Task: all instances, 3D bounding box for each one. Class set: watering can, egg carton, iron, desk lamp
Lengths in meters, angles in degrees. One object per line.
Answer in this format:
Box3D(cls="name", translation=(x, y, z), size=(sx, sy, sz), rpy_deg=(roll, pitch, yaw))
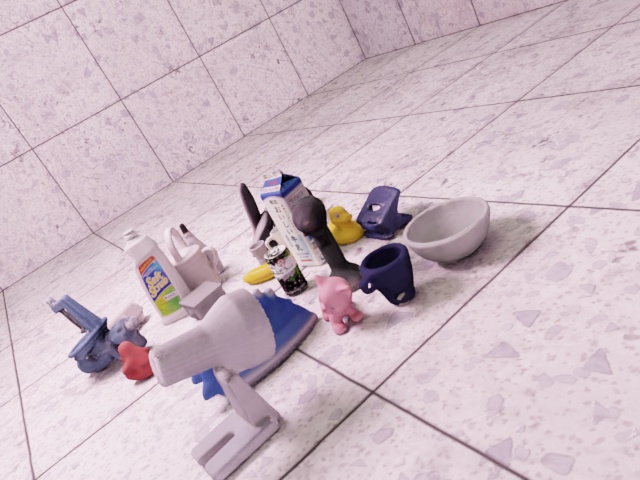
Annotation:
Box3D(cls="watering can", translation=(-0.352, 0.058, 1.479), size=(0.173, 0.194, 0.100), rpy_deg=(-33, 22, -11))
Box3D(cls="egg carton", translation=(-0.532, 0.226, 1.497), size=(0.107, 0.069, 0.150), rpy_deg=(-15, 25, 31))
Box3D(cls="iron", translation=(-0.134, 0.165, 1.042), size=(0.259, 0.142, 0.118), rpy_deg=(-36, 23, -19))
Box3D(cls="desk lamp", translation=(-0.143, 0.207, 0.860), size=(0.203, 0.214, 0.117), rpy_deg=(-40, 24, -25))

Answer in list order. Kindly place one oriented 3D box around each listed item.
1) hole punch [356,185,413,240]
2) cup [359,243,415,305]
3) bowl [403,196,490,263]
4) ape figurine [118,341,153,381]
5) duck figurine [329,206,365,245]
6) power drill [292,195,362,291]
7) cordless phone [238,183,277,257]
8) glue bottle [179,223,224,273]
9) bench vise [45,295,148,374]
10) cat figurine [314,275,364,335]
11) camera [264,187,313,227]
Box3D(cls="hole punch", translation=(0.137, -0.062, 1.287), size=(0.101, 0.091, 0.108), rpy_deg=(-38, 23, -23))
Box3D(cls="cup", translation=(0.120, 0.074, 0.997), size=(0.091, 0.095, 0.118), rpy_deg=(-3, 33, 48))
Box3D(cls="bowl", translation=(0.242, -0.008, 1.058), size=(0.167, 0.075, 0.167), rpy_deg=(-25, 22, 11))
Box3D(cls="ape figurine", translation=(-0.399, 0.256, 1.235), size=(0.075, 0.092, 0.078), rpy_deg=(-2, 34, 49))
Box3D(cls="duck figurine", translation=(0.050, -0.042, 1.356), size=(0.078, 0.086, 0.104), rpy_deg=(-39, 24, -25))
Box3D(cls="power drill", translation=(0.010, 0.004, 1.133), size=(0.075, 0.209, 0.229), rpy_deg=(-27, 22, 4))
Box3D(cls="cordless phone", translation=(-0.178, -0.056, 1.534), size=(0.094, 0.185, 0.147), rpy_deg=(-28, 22, 2))
Box3D(cls="glue bottle", translation=(-0.332, 0.029, 1.550), size=(0.078, 0.173, 0.037), rpy_deg=(-32, 22, -7))
Box3D(cls="bench vise", translation=(-0.520, 0.198, 1.339), size=(0.207, 0.220, 0.121), rpy_deg=(-28, 22, 3))
Box3D(cls="cat figurine", translation=(0.023, 0.100, 1.026), size=(0.067, 0.118, 0.127), rpy_deg=(-33, 22, -9))
Box3D(cls="camera", translation=(-0.077, -0.106, 1.636), size=(0.142, 0.101, 0.137), rpy_deg=(0, 35, 51))
